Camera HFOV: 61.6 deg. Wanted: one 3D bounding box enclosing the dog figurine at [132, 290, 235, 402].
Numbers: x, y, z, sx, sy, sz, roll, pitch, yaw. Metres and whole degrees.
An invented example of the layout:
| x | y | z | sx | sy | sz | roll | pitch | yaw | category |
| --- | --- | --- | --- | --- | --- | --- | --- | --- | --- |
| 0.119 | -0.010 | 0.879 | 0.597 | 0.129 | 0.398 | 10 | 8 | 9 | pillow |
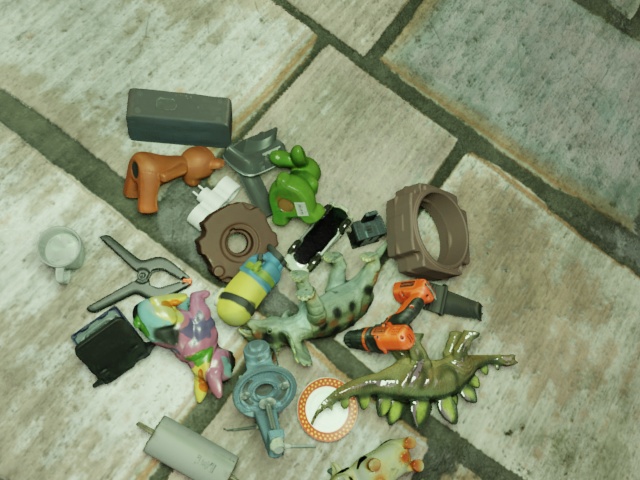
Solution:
| x | y | z | sx | sy | sz | roll | pitch | yaw | category |
| --- | --- | --- | --- | --- | --- | --- | --- | --- | --- |
| -0.261 | 0.214 | 1.061 | 0.191 | 0.108 | 0.219 | -3 | 72 | -49 | dog figurine |

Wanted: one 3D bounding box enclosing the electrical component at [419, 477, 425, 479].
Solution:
| x | y | z | sx | sy | sz | roll | pitch | yaw | category |
| --- | --- | --- | --- | --- | --- | --- | --- | --- | --- |
| 0.216 | 0.542 | 1.106 | 0.102 | 0.045 | 0.078 | -41 | 56 | -21 | electrical component |

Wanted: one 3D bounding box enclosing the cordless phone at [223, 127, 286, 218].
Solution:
| x | y | z | sx | sy | sz | roll | pitch | yaw | category |
| --- | --- | --- | --- | --- | --- | --- | --- | --- | --- |
| -0.125 | -0.153 | 1.236 | 0.146 | 0.089 | 0.184 | -34 | 106 | -45 | cordless phone |

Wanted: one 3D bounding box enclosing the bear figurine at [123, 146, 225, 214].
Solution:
| x | y | z | sx | sy | sz | roll | pitch | yaw | category |
| --- | --- | --- | --- | --- | --- | --- | --- | --- | --- |
| -0.319 | -0.143 | 1.186 | 0.196 | 0.131 | 0.120 | -10 | 36 | -43 | bear figurine |

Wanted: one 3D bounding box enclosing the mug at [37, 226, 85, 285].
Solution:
| x | y | z | sx | sy | sz | roll | pitch | yaw | category |
| --- | --- | --- | --- | --- | --- | --- | --- | --- | --- |
| -0.511 | 0.036 | 1.083 | 0.081 | 0.107 | 0.109 | -7 | 79 | -13 | mug |

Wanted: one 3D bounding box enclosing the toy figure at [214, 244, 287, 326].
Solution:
| x | y | z | sx | sy | sz | roll | pitch | yaw | category |
| --- | --- | --- | --- | --- | --- | --- | --- | --- | --- |
| -0.140 | 0.093 | 1.092 | 0.180 | 0.089 | 0.082 | -46 | 115 | -16 | toy figure |

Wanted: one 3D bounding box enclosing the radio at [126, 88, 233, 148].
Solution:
| x | y | z | sx | sy | sz | roll | pitch | yaw | category |
| --- | --- | --- | --- | --- | --- | --- | --- | --- | --- |
| -0.311 | -0.269 | 1.200 | 0.230 | 0.131 | 0.073 | 2 | 75 | -10 | radio |

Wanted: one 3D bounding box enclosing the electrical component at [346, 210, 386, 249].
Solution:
| x | y | z | sx | sy | sz | roll | pitch | yaw | category |
| --- | --- | --- | --- | --- | --- | --- | --- | --- | --- |
| 0.110 | -0.025 | 1.215 | 0.075 | 0.119 | 0.048 | -15 | 77 | -18 | electrical component |

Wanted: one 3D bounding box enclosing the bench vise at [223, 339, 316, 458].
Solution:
| x | y | z | sx | sy | sz | roll | pitch | yaw | category |
| --- | --- | --- | --- | --- | --- | --- | --- | --- | --- |
| -0.101 | 0.317 | 1.004 | 0.129 | 0.241 | 0.223 | 0 | 116 | -18 | bench vise |

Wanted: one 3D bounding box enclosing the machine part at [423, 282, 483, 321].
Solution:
| x | y | z | sx | sy | sz | roll | pitch | yaw | category |
| --- | --- | --- | --- | --- | --- | --- | --- | --- | --- |
| 0.312 | 0.148 | 1.245 | 0.139 | 0.039 | 0.084 | 19 | 65 | -3 | machine part |

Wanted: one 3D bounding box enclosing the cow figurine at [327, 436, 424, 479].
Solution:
| x | y | z | sx | sy | sz | roll | pitch | yaw | category |
| --- | --- | --- | --- | --- | --- | --- | --- | --- | --- |
| 0.097 | 0.463 | 1.076 | 0.195 | 0.127 | 0.085 | -18 | 78 | -30 | cow figurine |

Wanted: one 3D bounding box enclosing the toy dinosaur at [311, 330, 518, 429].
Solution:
| x | y | z | sx | sy | sz | roll | pitch | yaw | category |
| --- | --- | --- | --- | --- | --- | --- | --- | --- | --- |
| 0.206 | 0.296 | 1.145 | 0.472 | 0.105 | 0.198 | -4 | 76 | -10 | toy dinosaur |

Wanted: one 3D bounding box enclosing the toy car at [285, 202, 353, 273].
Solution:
| x | y | z | sx | sy | sz | roll | pitch | yaw | category |
| --- | --- | --- | --- | --- | --- | --- | --- | --- | --- |
| -0.003 | -0.004 | 1.221 | 0.073 | 0.056 | 0.202 | 37 | 69 | 8 | toy car |

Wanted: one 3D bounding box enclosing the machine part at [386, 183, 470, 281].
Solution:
| x | y | z | sx | sy | sz | roll | pitch | yaw | category |
| --- | --- | --- | --- | --- | --- | --- | --- | --- | --- |
| 0.248 | -0.017 | 1.215 | 0.201 | 0.087 | 0.201 | 14 | 68 | -37 | machine part |

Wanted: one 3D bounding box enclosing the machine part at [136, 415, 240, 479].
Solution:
| x | y | z | sx | sy | sz | roll | pitch | yaw | category |
| --- | --- | --- | --- | --- | --- | --- | --- | --- | --- |
| -0.248 | 0.412 | 1.035 | 0.243 | 0.079 | 0.079 | 31 | 70 | 0 | machine part |

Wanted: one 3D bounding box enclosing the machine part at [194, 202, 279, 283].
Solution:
| x | y | z | sx | sy | sz | roll | pitch | yaw | category |
| --- | --- | --- | --- | --- | --- | --- | --- | --- | --- |
| -0.177 | 0.005 | 1.157 | 0.179 | 0.056 | 0.179 | 0 | 90 | -22 | machine part |

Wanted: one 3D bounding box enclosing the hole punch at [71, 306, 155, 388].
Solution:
| x | y | z | sx | sy | sz | roll | pitch | yaw | category |
| --- | --- | --- | --- | --- | --- | --- | --- | --- | --- |
| -0.418 | 0.206 | 1.068 | 0.142 | 0.092 | 0.115 | -38 | 121 | -20 | hole punch |

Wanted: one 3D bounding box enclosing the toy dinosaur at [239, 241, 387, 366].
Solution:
| x | y | z | sx | sy | sz | roll | pitch | yaw | category |
| --- | --- | --- | --- | --- | --- | --- | --- | --- | --- |
| 0.033 | 0.136 | 1.152 | 0.405 | 0.131 | 0.191 | -22 | 121 | -28 | toy dinosaur |

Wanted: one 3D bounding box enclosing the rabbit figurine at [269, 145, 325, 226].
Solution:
| x | y | z | sx | sy | sz | roll | pitch | yaw | category |
| --- | --- | --- | --- | --- | --- | --- | --- | --- | --- |
| -0.056 | -0.135 | 1.212 | 0.158 | 0.121 | 0.170 | 63 | 31 | -30 | rabbit figurine |
